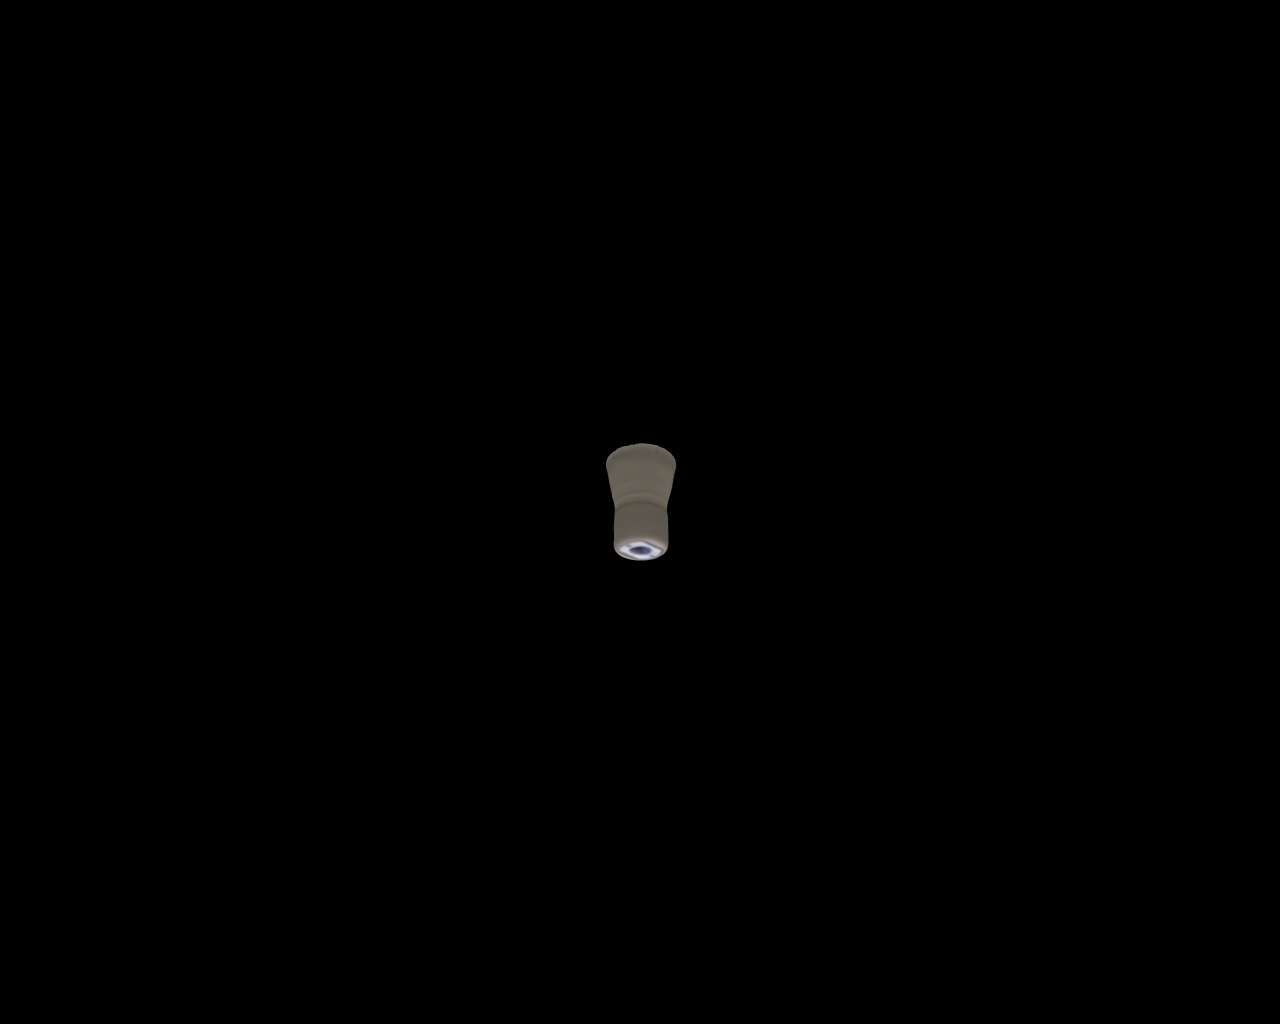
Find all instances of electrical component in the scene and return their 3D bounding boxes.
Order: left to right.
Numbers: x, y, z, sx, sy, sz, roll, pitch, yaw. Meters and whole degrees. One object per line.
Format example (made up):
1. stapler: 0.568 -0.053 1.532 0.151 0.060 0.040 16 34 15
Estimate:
1. electrical component: 0.001 -0.003 0.650 0.044 0.065 0.044 0 -28 0
